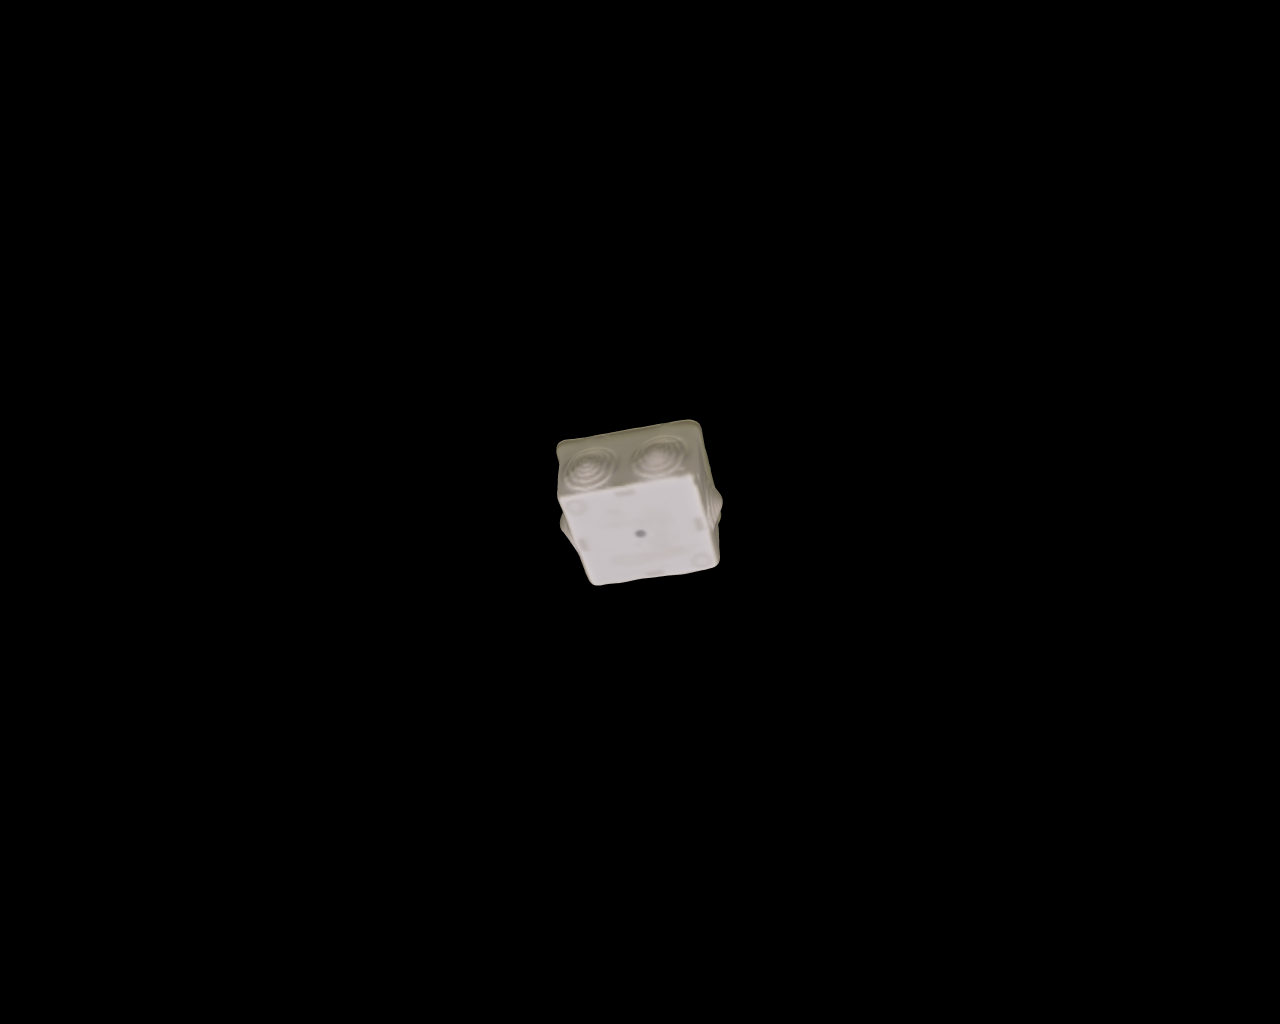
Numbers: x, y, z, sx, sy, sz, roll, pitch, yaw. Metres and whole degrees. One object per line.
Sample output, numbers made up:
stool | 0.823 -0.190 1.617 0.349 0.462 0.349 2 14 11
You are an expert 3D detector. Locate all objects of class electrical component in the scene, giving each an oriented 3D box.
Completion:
electrical component | 0.001 -0.003 0.650 0.100 0.048 0.099 -9 -46 9
